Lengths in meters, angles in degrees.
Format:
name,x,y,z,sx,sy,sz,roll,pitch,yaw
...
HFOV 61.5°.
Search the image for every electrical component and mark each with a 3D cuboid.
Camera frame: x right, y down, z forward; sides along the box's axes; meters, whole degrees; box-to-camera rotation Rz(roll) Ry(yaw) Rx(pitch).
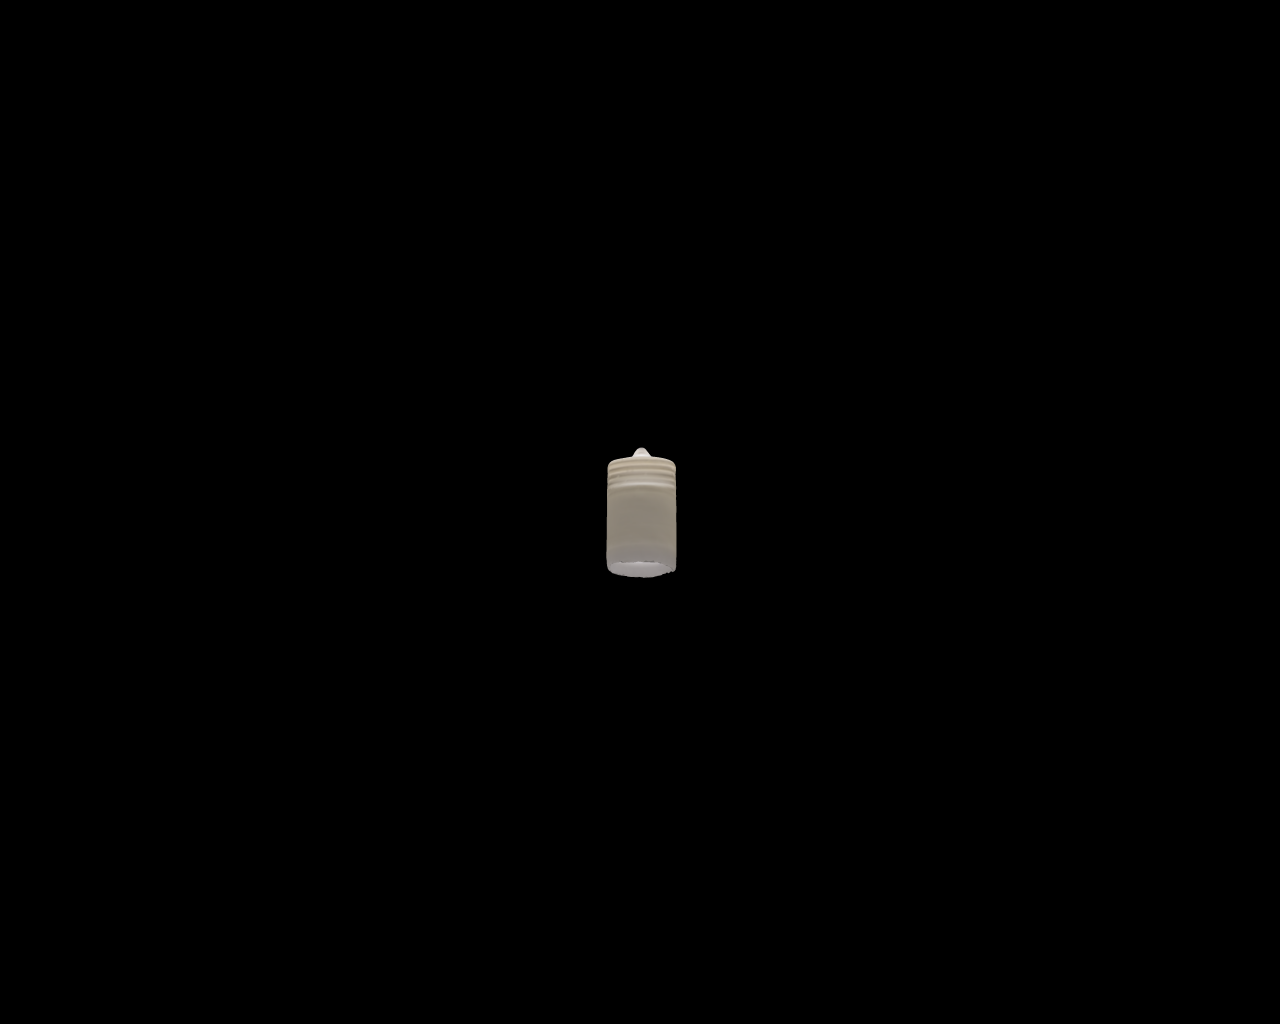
name,x,y,z,sx,sy,sz,roll,pitch,yaw
electrical component,0.001,-0.003,0.650,0.043,0.081,0.043,0,-17,0
